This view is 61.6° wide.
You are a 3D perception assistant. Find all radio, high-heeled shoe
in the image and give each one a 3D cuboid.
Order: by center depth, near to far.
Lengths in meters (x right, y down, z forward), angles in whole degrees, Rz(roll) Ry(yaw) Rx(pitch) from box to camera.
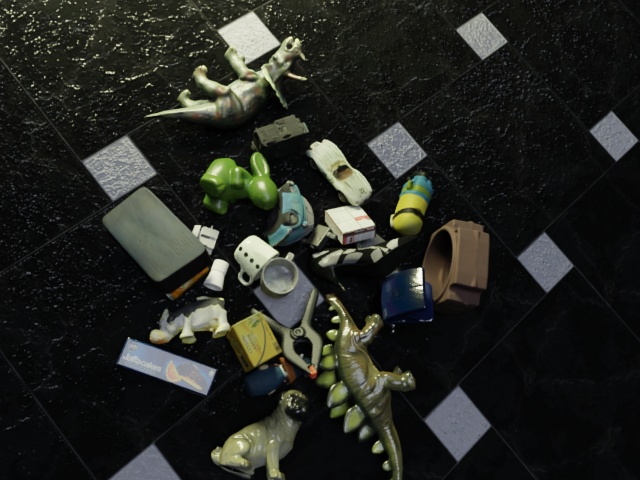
[{"bbox_3d":[-0.359,0.001,1.172,0.131,0.073,0.230,-41,67,-19],"label":"radio"},{"bbox_3d":[0.097,0.027,1.276,0.249,0.086,0.145,-32,54,-9],"label":"high-heeled shoe"}]

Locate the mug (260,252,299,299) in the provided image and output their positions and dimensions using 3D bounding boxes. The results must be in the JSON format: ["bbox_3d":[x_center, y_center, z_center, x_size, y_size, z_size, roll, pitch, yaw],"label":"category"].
[{"bbox_3d":[-0.095,0.083,1.221,0.081,0.107,0.109,23,66,-7],"label":"mug"}]

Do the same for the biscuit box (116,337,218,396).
[{"bbox_3d":[-0.322,0.269,1.137,0.203,0.059,0.063,21,70,-6],"label":"biscuit box"}]

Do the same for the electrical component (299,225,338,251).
[{"bbox_3d":[-0.003,-0.004,1.285,0.094,0.021,0.063,17,63,40],"label":"electrical component"}]

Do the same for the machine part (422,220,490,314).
[{"bbox_3d":[0.313,0.066,1.269,0.087,0.201,0.201,13,71,-8],"label":"machine part"}]

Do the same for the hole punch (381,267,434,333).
[{"bbox_3d":[0.193,0.128,1.207,0.116,0.092,0.142,-7,59,13],"label":"hole punch"}]

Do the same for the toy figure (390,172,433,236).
[{"bbox_3d":[0.236,-0.092,1.359,0.082,0.089,0.180,26,72,1],"label":"toy figure"}]

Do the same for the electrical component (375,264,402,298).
[{"bbox_3d":[0.182,0.122,1.304,0.075,0.047,0.119,-20,79,-17],"label":"electrical component"}]

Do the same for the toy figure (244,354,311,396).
[{"bbox_3d":[-0.090,0.293,1.185,0.154,0.064,0.058,-19,41,-22],"label":"toy figure"}]

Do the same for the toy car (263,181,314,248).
[{"bbox_3d":[-0.067,-0.053,1.280,0.103,0.109,0.162,21,53,-31],"label":"toy car"}]

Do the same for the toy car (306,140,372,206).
[{"bbox_3d":[0.047,-0.170,1.348,0.073,0.056,0.202,-36,77,-20],"label":"toy car"}]

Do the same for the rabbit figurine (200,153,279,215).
[{"bbox_3d":[-0.172,-0.122,1.263,0.170,0.121,0.159,18,48,8],"label":"rabbit figurine"}]

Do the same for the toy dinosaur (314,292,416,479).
[{"bbox_3d":[0.104,0.330,1.199,0.199,0.105,0.471,-23,71,-11],"label":"toy dinosaur"}]

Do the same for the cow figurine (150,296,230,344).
[{"bbox_3d":[-0.287,0.173,1.170,0.167,0.068,0.098,-6,70,-18],"label":"cow figurine"}]

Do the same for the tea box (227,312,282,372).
[{"bbox_3d":[-0.143,0.218,1.136,0.068,0.169,0.098,-26,79,-20],"label":"tea box"}]

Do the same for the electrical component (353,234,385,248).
[{"bbox_3d":[0.129,0.020,1.324,0.102,0.045,0.078,43,71,2],"label":"electrical component"}]

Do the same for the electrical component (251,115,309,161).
[{"bbox_3d":[-0.096,-0.247,1.316,0.134,0.115,0.058,-22,82,-16],"label":"electrical component"}]

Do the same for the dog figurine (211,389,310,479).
[{"bbox_3d":[-0.121,0.399,1.136,0.172,0.121,0.190,21,56,-9],"label":"dog figurine"}]

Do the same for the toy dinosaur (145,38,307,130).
[{"bbox_3d":[-0.211,-0.348,1.326,0.405,0.131,0.192,-42,86,-14],"label":"toy dinosaur"}]
